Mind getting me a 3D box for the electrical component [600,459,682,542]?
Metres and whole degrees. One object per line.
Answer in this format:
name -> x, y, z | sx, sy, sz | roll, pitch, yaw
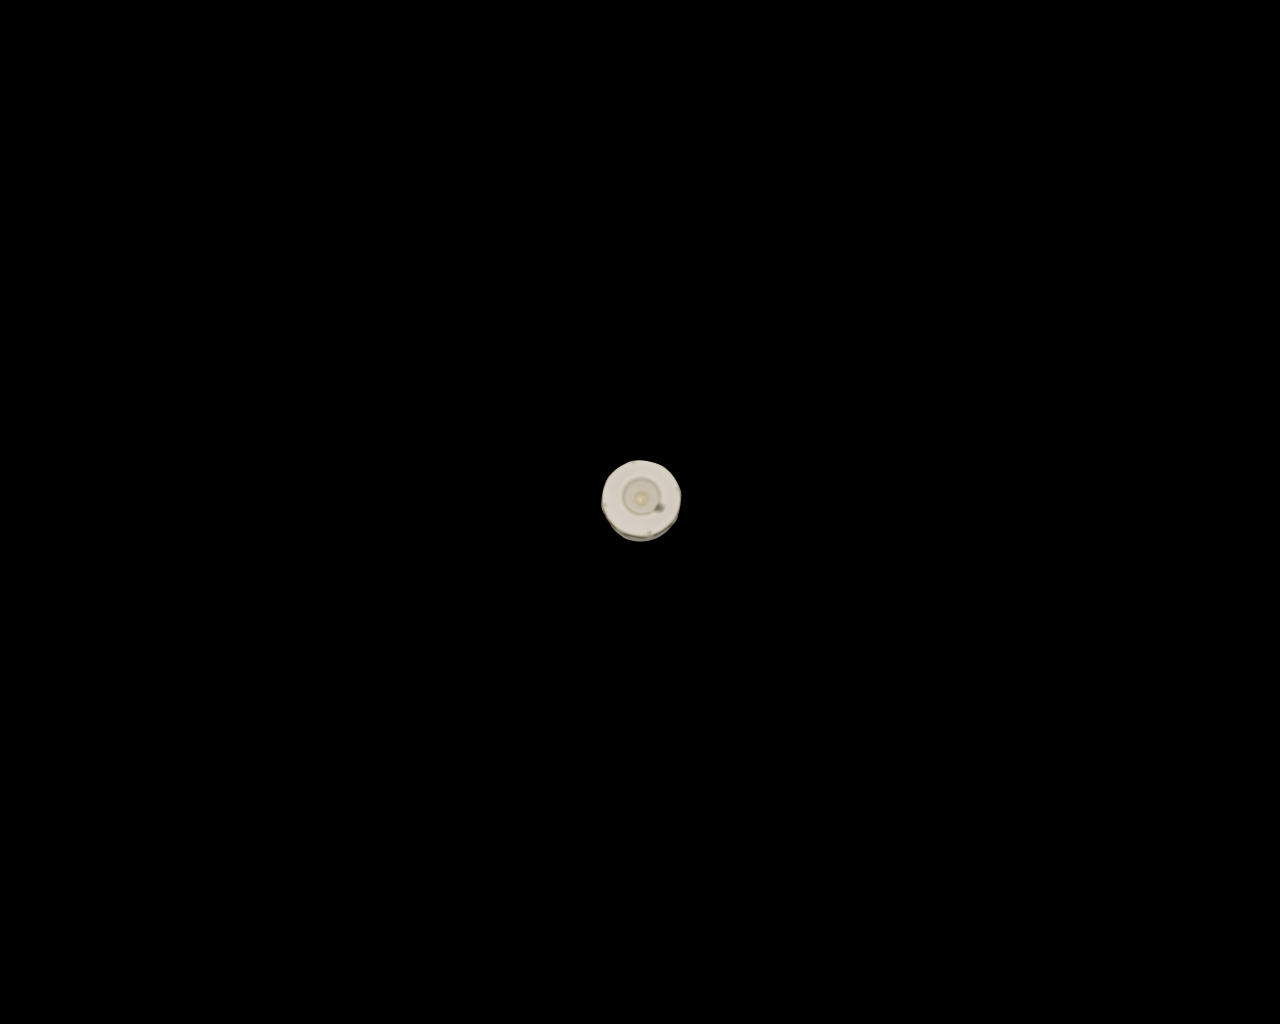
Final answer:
electrical component -> 0.001, -0.003, 0.650 | 0.048, 0.048, 0.062 | 0, -13, 0
